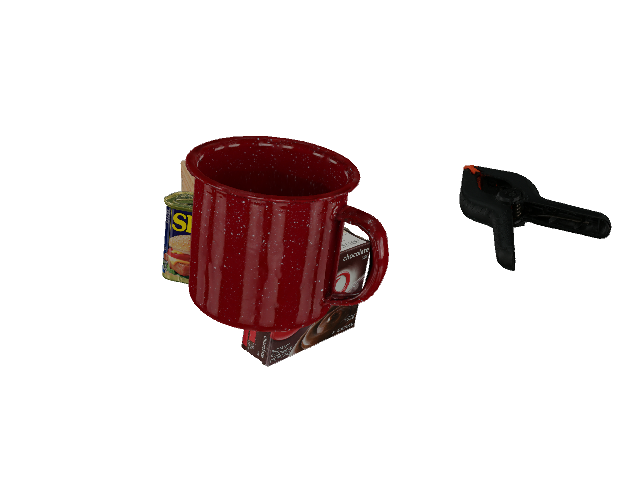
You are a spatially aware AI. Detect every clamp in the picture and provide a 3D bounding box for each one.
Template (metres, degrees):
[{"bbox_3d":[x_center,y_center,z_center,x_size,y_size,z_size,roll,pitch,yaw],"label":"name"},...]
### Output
[{"bbox_3d":[0.200,-0.031,1.049,0.120,0.039,0.171,-8,34,-14],"label":"clamp"}]

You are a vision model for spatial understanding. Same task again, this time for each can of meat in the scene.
[{"bbox_3d":[-0.112,0.001,1.098,0.102,0.084,0.057,10,17,13],"label":"can of meat"}]

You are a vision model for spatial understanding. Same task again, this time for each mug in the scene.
[{"bbox_3d":[-0.018,0.000,0.576,0.117,0.081,0.093,16,26,19],"label":"mug"}]

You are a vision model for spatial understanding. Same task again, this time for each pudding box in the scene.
[{"bbox_3d":[-0.012,0.045,0.906,0.039,0.090,0.113,31,35,31],"label":"pudding box"}]

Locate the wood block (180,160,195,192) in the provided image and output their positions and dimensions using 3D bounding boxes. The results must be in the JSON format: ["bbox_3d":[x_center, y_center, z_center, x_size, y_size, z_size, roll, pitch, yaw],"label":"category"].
[{"bbox_3d":[-0.109,-0.023,1.325,0.090,0.090,0.206,-7,30,-17],"label":"wood block"}]
